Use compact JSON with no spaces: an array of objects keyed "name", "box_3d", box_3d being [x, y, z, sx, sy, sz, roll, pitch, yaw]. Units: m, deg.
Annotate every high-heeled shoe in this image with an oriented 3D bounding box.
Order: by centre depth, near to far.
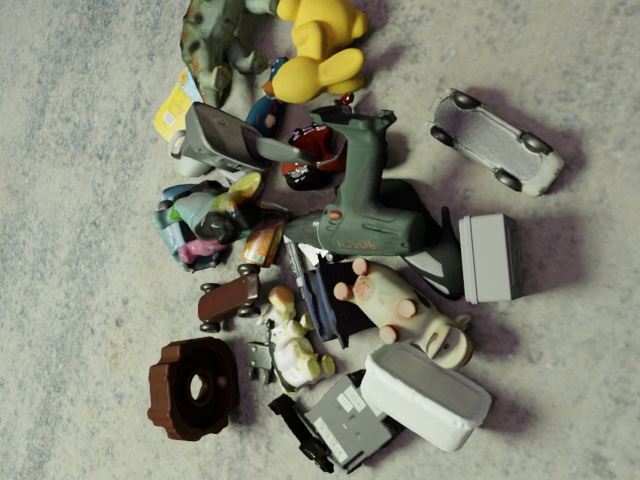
[{"name":"high-heeled shoe","box_3d":[0.119,-0.005,0.800,0.249,0.086,0.145,23,132,48]}]

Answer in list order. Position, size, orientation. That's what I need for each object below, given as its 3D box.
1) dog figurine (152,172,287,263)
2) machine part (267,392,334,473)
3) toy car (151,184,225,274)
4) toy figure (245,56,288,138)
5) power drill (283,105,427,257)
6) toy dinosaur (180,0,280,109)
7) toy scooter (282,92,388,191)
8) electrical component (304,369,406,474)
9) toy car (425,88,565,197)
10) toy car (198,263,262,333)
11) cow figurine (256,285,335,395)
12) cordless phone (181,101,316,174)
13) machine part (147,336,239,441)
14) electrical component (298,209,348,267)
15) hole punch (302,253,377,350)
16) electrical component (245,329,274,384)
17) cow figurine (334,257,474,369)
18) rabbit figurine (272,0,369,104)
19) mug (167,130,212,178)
[{"name":"dog figurine","box_3d":[-0.142,-0.048,0.852,0.219,0.191,0.108,-17,110,35]},{"name":"machine part","box_3d":[-0.028,0.306,0.849,0.039,0.084,0.139,-41,57,-4]},{"name":"toy car","box_3d":[-0.244,-0.018,0.990,0.103,0.109,0.161,-16,91,52]},{"name":"toy figure","box_3d":[-0.085,-0.237,0.922,0.064,0.057,0.154,30,98,22]},{"name":"power drill","box_3d":[0.031,-0.074,0.729,0.232,0.086,0.207,14,112,36]},{"name":"toy dinosaur","box_3d":[-0.174,-0.367,0.917,0.192,0.131,0.404,29,97,39]},{"name":"toy scooter","box_3d":[0.016,-0.156,0.848,0.184,0.075,0.135,-12,81,27]},{"name":"electrical component","box_3d":[0.060,0.265,0.809,0.134,0.058,0.115,-46,68,20]},{"name":"toy car","box_3d":[0.231,-0.134,0.730,0.202,0.056,0.073,42,114,27]},{"name":"toy car","box_3d":[-0.152,0.102,0.924,0.202,0.053,0.089,-27,57,45]},{"name":"cow figurine","box_3d":[-0.053,0.162,0.879,0.098,0.068,0.167,-37,69,31]},{"name":"cordless phone","box_3d":[-0.107,-0.142,0.802,0.184,0.146,0.088,19,92,42]},{"name":"machine part","box_3d":[-0.213,0.249,0.911,0.056,0.179,0.179,-10,82,33]},{"name":"electrical component","box_3d":[-0.002,-0.001,0.866,0.078,0.045,0.102,-41,68,21]},{"name":"hole punch","box_3d":[0.017,0.096,0.815,0.092,0.115,0.142,-23,76,36]},{"name":"electrical component","box_3d":[-0.102,0.199,0.930,0.063,0.021,0.094,4,90,31]},{"name":"cow figurine","box_3d":[0.127,0.107,0.745,0.195,0.127,0.085,39,107,35]},{"name":"rabbit figurine","box_3d":[-0.004,-0.285,0.842,0.162,0.122,0.173,26,80,7]},{"name":"mug","box_3d":[-0.229,-0.163,0.981,0.081,0.109,0.107,51,125,17]}]
